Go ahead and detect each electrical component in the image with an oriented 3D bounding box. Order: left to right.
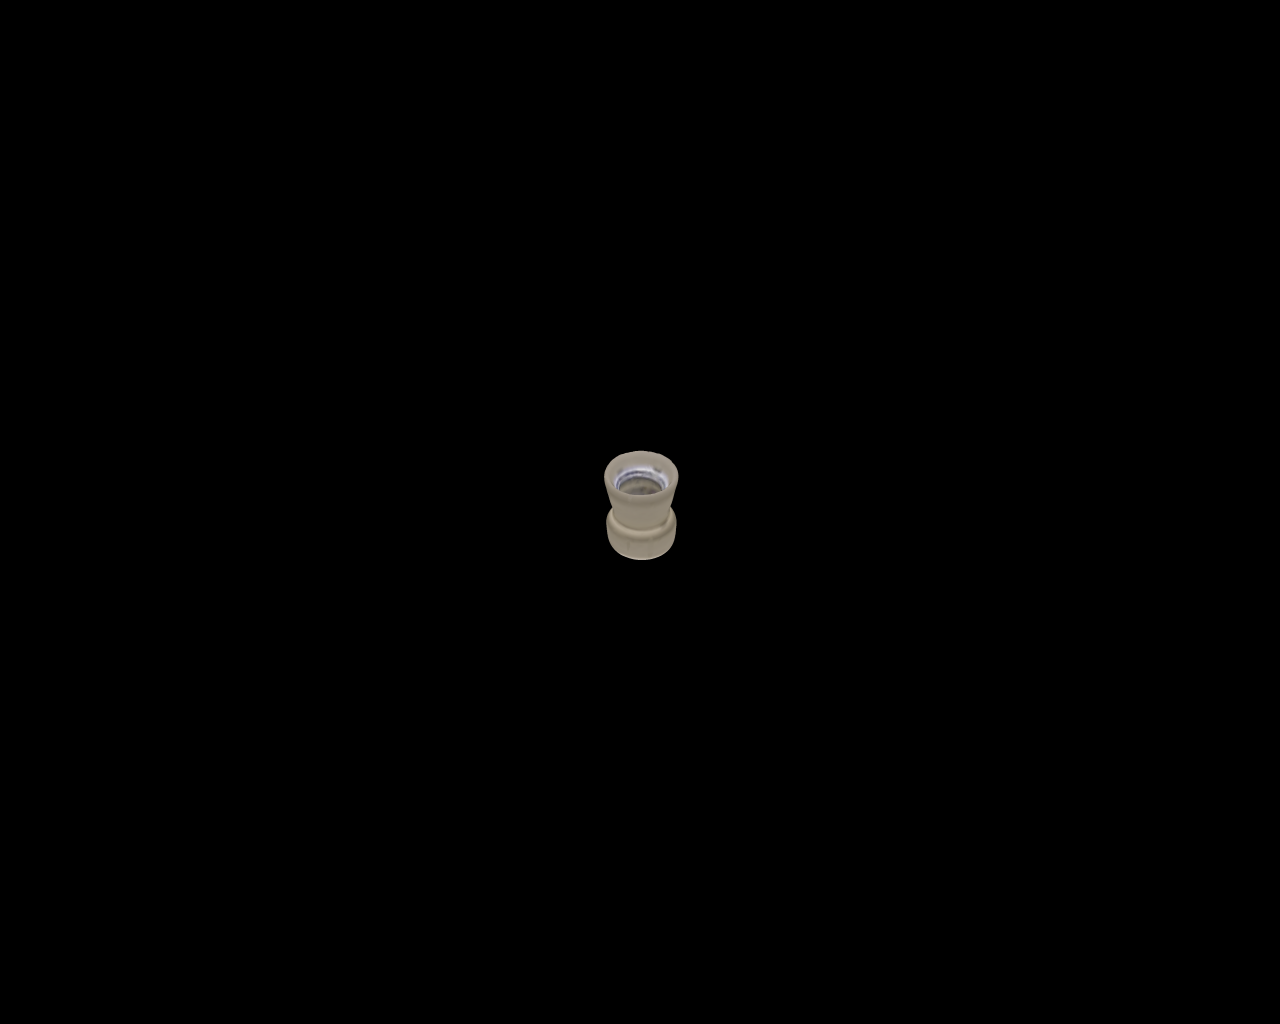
[{"bbox_3d":[0.001,-0.003,0.650,0.045,0.055,0.045,0,41,0],"label":"electrical component"}]
